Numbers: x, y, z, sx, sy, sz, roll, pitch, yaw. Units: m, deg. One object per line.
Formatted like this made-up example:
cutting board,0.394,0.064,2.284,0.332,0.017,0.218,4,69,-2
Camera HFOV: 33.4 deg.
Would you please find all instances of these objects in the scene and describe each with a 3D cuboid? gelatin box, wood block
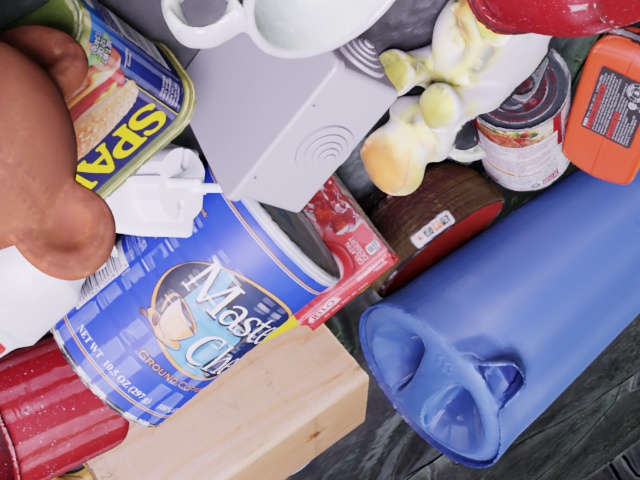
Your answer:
gelatin box,-0.004,0.001,0.678,0.073,0.089,0.030,-39,154,8
wood block,-0.070,0.150,0.828,0.205,0.090,0.091,-33,153,-19

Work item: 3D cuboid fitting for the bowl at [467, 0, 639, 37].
bowl,0.145,-0.155,0.508,0.162,0.055,0.162,-30,147,-22

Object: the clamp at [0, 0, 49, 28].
clamp,-0.109,-0.141,0.372,0.210,0.036,0.164,-40,153,15

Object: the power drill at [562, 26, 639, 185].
power drill,0.234,-0.121,0.729,0.187,0.057,0.184,-47,155,-34

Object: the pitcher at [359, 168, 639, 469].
pitcher,0.150,0.041,0.776,0.242,0.149,0.145,-35,144,-25

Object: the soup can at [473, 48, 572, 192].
soup can,0.139,-0.083,0.734,0.068,0.068,0.102,-35,154,-1

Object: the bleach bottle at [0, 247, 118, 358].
bleach bottle,-0.221,0.049,0.536,0.250,0.068,0.102,-29,153,-19

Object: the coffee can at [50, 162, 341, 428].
coffee can,-0.073,0.027,0.624,0.140,0.103,0.102,-39,154,9

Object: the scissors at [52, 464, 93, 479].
scissors,-0.164,0.189,0.889,0.096,0.016,0.201,-35,155,-3

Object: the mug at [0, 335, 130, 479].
mug,-0.173,0.114,0.664,0.081,0.093,0.117,-22,140,-35

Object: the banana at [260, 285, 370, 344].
banana,-0.033,0.050,0.794,0.197,0.037,0.070,-25,-178,-15

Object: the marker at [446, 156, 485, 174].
marker,0.091,-0.066,0.759,0.020,0.020,0.121,-43,153,16

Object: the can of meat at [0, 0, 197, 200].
can of meat,-0.120,-0.061,0.477,0.102,0.057,0.083,-40,151,10

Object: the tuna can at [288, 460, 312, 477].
tuna can,-0.041,0.158,0.905,0.086,0.086,0.034,-31,155,-10
